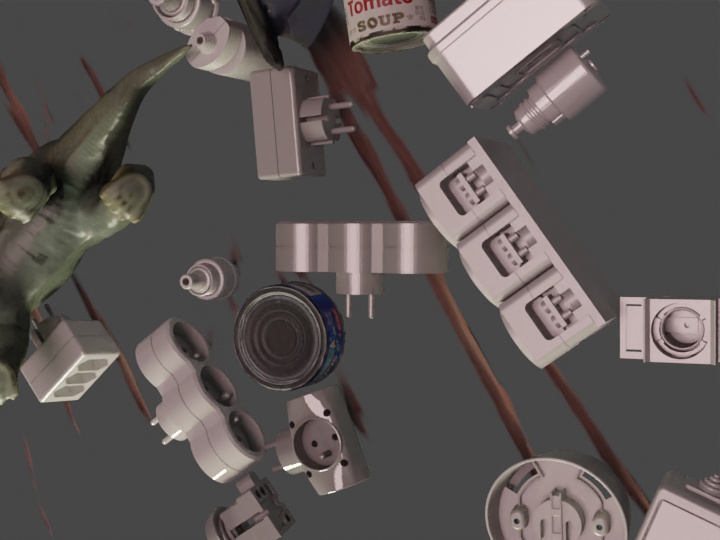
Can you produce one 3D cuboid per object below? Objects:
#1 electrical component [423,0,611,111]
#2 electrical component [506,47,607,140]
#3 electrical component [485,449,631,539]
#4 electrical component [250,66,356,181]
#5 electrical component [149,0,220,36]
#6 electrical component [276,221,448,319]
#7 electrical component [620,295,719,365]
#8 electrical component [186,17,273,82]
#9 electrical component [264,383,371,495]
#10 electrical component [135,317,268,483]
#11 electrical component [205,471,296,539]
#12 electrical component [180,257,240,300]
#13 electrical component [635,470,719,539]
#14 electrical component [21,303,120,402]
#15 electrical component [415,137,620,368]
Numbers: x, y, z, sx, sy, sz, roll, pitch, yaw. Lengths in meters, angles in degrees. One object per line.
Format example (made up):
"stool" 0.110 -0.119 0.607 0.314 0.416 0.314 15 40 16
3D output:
"electrical component" 0.109 -0.168 0.747 0.113 0.078 0.057 -38 81 21
"electrical component" 0.137 -0.121 0.758 0.078 0.040 0.040 -40 78 20
"electrical component" 0.142 0.174 0.759 0.099 0.064 0.099 1 93 23
"electrical component" -0.039 -0.114 0.829 0.076 0.047 0.083 -4 91 23
"electrical component" -0.146 -0.215 0.861 0.048 0.062 0.048 1 93 23
"electrical component" 0.000 0.000 0.816 0.138 0.052 0.073 1 92 24
"electrical component" 0.217 0.038 0.719 0.081 0.064 0.042 1 94 24
"electrical component" -0.103 -0.172 0.835 0.043 0.081 0.043 1 93 23
"electrical component" -0.040 0.138 0.845 0.079 0.044 0.077 -22 84 23
"electrical component" -0.142 0.115 0.883 0.074 0.052 0.138 -38 78 20
"electrical component" -0.091 0.205 0.870 0.055 0.048 0.066 -36 86 16
"electrical component" -0.124 0.008 0.865 0.035 0.061 0.035 1 93 23
"electrical component" 0.221 0.183 0.727 0.062 0.061 0.096 24 102 20
"electrical component" -0.261 0.064 0.935 0.065 0.047 0.076 -45 68 19
"electrical component" 0.110 -0.012 0.748 0.062 0.089 0.150 -38 78 20
